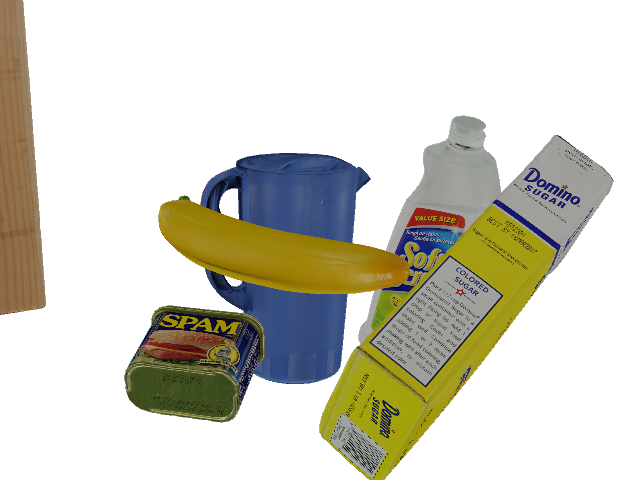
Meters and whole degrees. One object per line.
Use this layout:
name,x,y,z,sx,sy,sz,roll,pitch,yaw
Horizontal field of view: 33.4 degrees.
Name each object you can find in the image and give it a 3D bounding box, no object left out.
banana,-0.040,0.001,0.700,0.198,0.037,0.069,18,36,31
bleach bottle,0.104,0.002,0.976,0.103,0.251,0.067,28,36,28
wood block,-0.217,-0.064,0.612,0.090,0.206,0.090,-9,27,-24
sugar box,0.074,0.032,0.527,0.176,0.048,0.093,-41,-17,-32
pitcher,-0.038,0.028,1.164,0.149,0.243,0.144,7,14,21
can of meat,-0.106,0.104,0.900,0.102,0.057,0.084,6,30,9
